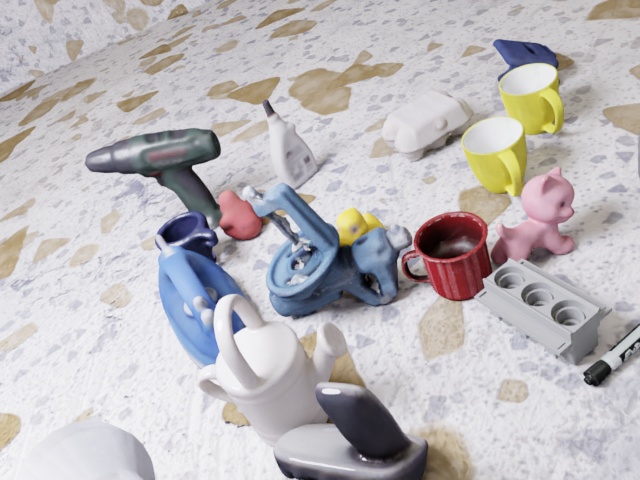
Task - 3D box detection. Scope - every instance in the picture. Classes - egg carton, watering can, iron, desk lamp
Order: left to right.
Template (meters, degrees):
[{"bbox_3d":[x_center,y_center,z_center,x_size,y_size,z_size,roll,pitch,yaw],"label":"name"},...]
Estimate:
[{"bbox_3d":[-0.147,0.269,0.509,0.202,0.214,0.118,10,49,37],"label":"desk lamp"},{"bbox_3d":[-0.160,0.091,0.791,0.119,0.142,0.257,-35,38,-12],"label":"iron"},{"bbox_3d":[-0.057,0.135,0.636,0.173,0.194,0.100,-28,37,-4],"label":"watering can"},{"bbox_3d":[0.188,-0.204,1.011,0.150,0.070,0.107,-31,37,-8],"label":"egg carton"}]

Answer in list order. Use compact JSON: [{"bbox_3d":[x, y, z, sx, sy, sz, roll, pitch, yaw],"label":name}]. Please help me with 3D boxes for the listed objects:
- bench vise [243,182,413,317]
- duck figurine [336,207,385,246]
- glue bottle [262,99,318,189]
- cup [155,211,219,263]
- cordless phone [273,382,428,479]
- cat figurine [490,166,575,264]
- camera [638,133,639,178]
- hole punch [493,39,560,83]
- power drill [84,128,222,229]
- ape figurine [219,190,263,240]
[{"bbox_3d":[0.004,-0.004,0.748,0.207,0.220,0.121,-26,37,-1],"label":"bench vise"},{"bbox_3d":[0.054,-0.010,0.838,0.077,0.086,0.105,1,44,30],"label":"duck figurine"},{"bbox_3d":[-0.064,-0.177,1.033,0.078,0.173,0.037,-42,40,-21],"label":"glue bottle"},{"bbox_3d":[-0.200,0.014,0.944,0.117,0.095,0.092,3,45,32],"label":"cup"},{"bbox_3d":[0.015,0.182,0.547,0.147,0.185,0.094,-4,42,25],"label":"cordless phone"},{"bbox_3d":[0.269,-0.031,0.717,0.128,0.118,0.067,-32,38,-10],"label":"cat figurine"},{"bbox_3d":[0.480,-0.100,0.696,0.143,0.101,0.137,-12,39,17],"label":"camera"},{"bbox_3d":[0.373,-0.325,1.036,0.101,0.091,0.108,-17,38,10],"label":"hole punch"},{"bbox_3d":[-0.270,-0.103,1.029,0.229,0.209,0.075,-20,37,7],"label":"power drill"},{"bbox_3d":[-0.143,-0.049,0.990,0.078,0.092,0.076,-31,37,-8],"label":"ape figurine"}]
